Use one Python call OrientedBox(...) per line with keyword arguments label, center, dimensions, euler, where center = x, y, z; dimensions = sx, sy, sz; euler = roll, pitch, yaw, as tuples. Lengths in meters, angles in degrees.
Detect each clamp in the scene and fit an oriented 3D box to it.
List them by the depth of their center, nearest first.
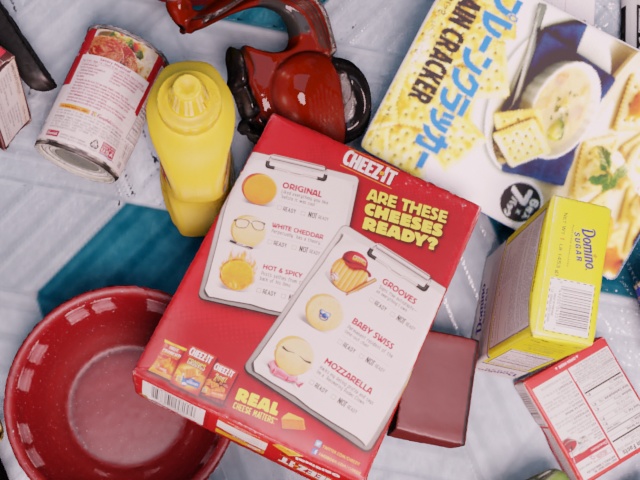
OrientedBox(label="clamp", center=(-0.260, -0.219, 0.824), dimensions=(0.210, 0.036, 0.164), euler=(22, 81, 14))

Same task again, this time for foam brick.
OrientedBox(label="foam brick", center=(0.082, 0.110, 0.782), dimensions=(0.051, 0.053, 0.078), euler=(11, 74, -2))

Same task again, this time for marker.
OrientedBox(label="marker", center=(0.256, -0.149, 0.877), dimensions=(0.020, 0.020, 0.121), euler=(6, 76, -3))

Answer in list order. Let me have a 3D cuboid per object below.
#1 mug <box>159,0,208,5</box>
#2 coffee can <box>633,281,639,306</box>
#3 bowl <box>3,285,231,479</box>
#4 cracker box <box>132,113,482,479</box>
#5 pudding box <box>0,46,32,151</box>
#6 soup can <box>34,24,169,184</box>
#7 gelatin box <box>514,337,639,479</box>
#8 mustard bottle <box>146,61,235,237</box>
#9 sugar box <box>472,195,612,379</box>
OrientedBox(label="mug", center=(-0.116, -0.235, 0.838), dimensions=(0.117, 0.093, 0.081), euler=(-2, 81, 11))
OrientedBox(label="coffee can", center=(0.298, 0.088, 0.778), dimensions=(0.102, 0.103, 0.140), euler=(-10, 76, -7))
OrientedBox(label="bowl", center=(-0.139, 0.116, 0.760), dimensions=(0.162, 0.055, 0.162), euler=(1, 76, -5))
OrientedBox(label="cracker box", center=(-0.006, 0.043, 0.730), dimensions=(0.164, 0.072, 0.213), euler=(25, 66, 3))
OrientedBox(label="pudding box", center=(-0.262, -0.123, 0.781), dimensions=(0.090, 0.113, 0.039), euler=(37, 73, 5))
OrientedBox(label="soup can", center=(-0.164, -0.102, 0.807), dimensions=(0.068, 0.068, 0.102), euler=(21, 76, 1))
OrientedBox(label="gelatin box", center=(0.200, 0.128, 0.797), dimensions=(0.073, 0.030, 0.089), euler=(-28, 84, -11))
OrientedBox(label="mustard bottle", center=(-0.087, -0.070, 0.741), dimensions=(0.058, 0.192, 0.096), euler=(-2, 76, -5))
OrientedBox(label="sugar box", center=(0.148, 0.039, 0.740), dimensions=(0.048, 0.176, 0.093), euler=(12, 76, 0))
